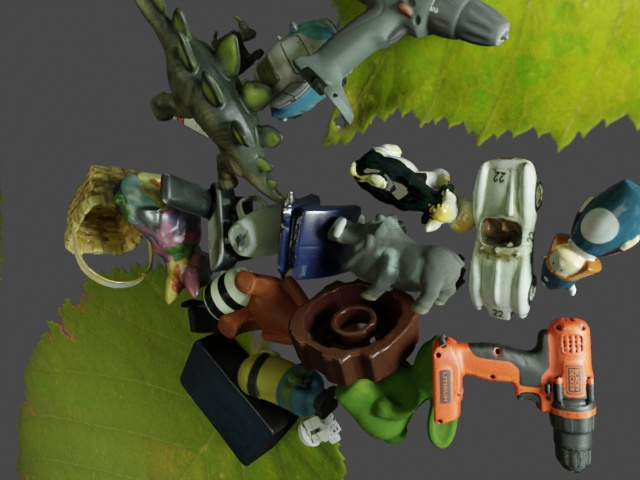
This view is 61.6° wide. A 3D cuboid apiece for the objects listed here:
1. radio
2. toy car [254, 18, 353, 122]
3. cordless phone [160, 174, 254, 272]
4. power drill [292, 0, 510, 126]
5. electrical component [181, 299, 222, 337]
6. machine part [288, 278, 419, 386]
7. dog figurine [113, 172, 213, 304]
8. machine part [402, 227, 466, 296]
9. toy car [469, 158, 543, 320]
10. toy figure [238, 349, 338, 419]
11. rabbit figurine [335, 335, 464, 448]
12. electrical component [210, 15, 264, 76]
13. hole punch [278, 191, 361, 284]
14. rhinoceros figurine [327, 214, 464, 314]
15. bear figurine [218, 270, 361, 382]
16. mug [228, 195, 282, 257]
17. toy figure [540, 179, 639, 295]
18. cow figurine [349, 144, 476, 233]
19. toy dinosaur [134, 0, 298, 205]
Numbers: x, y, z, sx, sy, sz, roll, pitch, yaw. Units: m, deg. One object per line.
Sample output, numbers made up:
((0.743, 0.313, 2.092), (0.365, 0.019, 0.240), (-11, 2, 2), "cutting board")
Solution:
((-0.159, 0.293, 1.005), (0.230, 0.073, 0.131), (44, 124, 22), "radio")
((-0.042, -0.242, 0.771), (0.162, 0.103, 0.109), (-29, 82, 36), "toy car")
((-0.186, -0.028, 0.860), (0.089, 0.184, 0.146), (-9, 78, 22), "cordless phone")
((0.079, -0.243, 0.657), (0.207, 0.086, 0.232), (-47, 65, 11), "power drill")
((-0.209, 0.141, 1.004), (0.119, 0.075, 0.047), (0, 101, 33), "electrical component")
((0.049, 0.122, 0.744), (0.180, 0.179, 0.055), (10, 128, 35), "machine part")
((-0.274, 0.002, 0.963), (0.109, 0.191, 0.219), (-17, 75, 32), "dog figurine")
((0.133, 0.031, 0.745), (0.139, 0.039, 0.084), (19, 106, 34), "machine part")
((0.225, 0.002, 0.656), (0.074, 0.056, 0.201), (8, 105, 35), "toy car")
((-0.058, 0.242, 0.905), (0.180, 0.089, 0.082), (18, 104, 35), "toy figure")
((0.130, 0.208, 0.743), (0.170, 0.121, 0.159), (-37, 82, 22), "rabbit figurine")
((-0.141, -0.309, 0.869), (0.102, 0.045, 0.078), (-22, 116, 41), "electrical component")
((-0.002, -0.002, 0.794), (0.092, 0.116, 0.142), (18, 111, 24), "hole punch")
((0.091, 0.023, 0.705), (0.191, 0.073, 0.112), (22, 112, 34), "rhinoceros figurine")
((-0.045, 0.138, 0.848), (0.196, 0.132, 0.120), (35, 108, 33), "bear figurine")
((-0.097, -0.022, 0.860), (0.081, 0.107, 0.109), (-33, 83, 36), "mug")
((0.300, 0.002, 0.602), (0.154, 0.058, 0.064), (-57, 28, 33), "toy figure")
((0.122, -0.063, 0.692), (0.167, 0.098, 0.068), (33, 114, 22), "cow figurine")
((-0.164, -0.220, 0.779), (0.471, 0.105, 0.199), (50, 153, -13), "toy dinosaur")
